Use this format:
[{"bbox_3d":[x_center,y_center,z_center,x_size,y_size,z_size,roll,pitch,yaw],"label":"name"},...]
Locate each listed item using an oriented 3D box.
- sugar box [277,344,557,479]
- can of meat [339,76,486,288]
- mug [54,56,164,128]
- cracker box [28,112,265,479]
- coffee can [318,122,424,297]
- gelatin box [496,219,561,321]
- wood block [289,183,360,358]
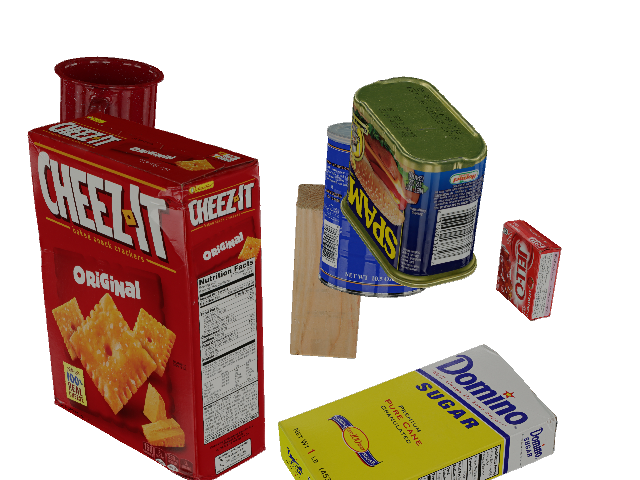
[{"bbox_3d":[0.068,0.139,0.757,0.176,0.048,0.093,-21,40,-18],"label":"sugar box"},{"bbox_3d":[0.054,-0.037,0.627,0.057,0.084,0.102,-12,39,-19],"label":"can of meat"},{"bbox_3d":[-0.185,-0.104,0.922,0.093,0.081,0.117,5,24,-5],"label":"mug"},{"bbox_3d":[-0.119,0.036,0.722,0.164,0.214,0.071,19,29,38],"label":"cracker box"},{"bbox_3d":[0.053,-0.030,0.971,0.103,0.140,0.103,3,15,-1],"label":"coffee can"},{"bbox_3d":[0.227,0.032,1.175,0.030,0.089,0.073,-10,30,-21],"label":"gelatin box"},{"bbox_3d":[0.009,0.039,1.388,0.090,0.206,0.091,3,23,0],"label":"wood block"}]
